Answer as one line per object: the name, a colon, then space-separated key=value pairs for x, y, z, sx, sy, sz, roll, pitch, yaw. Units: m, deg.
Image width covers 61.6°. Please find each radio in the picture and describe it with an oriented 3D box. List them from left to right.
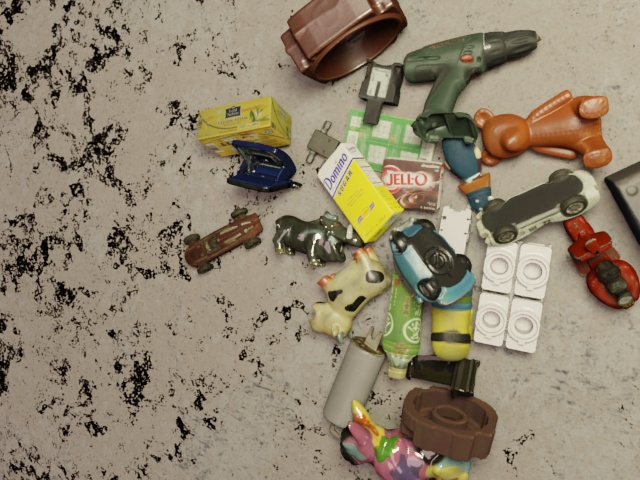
radio: x=0.537 y=-0.013 z=0.837 sx=0.073 sy=0.131 sz=0.229 roll=-29 pitch=83 yaw=22

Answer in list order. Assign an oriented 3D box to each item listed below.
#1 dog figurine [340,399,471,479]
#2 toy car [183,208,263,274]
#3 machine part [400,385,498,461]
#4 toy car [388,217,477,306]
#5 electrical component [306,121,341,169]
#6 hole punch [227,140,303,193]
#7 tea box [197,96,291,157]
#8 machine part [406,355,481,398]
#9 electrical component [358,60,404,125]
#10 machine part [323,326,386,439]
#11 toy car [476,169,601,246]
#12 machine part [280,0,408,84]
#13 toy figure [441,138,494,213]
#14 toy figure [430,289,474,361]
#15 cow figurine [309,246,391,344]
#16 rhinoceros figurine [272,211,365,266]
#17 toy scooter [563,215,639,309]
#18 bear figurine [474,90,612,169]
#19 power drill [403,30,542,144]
dog figurine: x=0.146 y=0.381 z=0.999 sx=0.191 sy=0.108 sz=0.219 roll=-41 pitch=98 yaw=21
toy car: x=-0.215 y=0.002 z=1.171 sx=0.202 sy=0.053 sz=0.089 roll=-26 pitch=82 yaw=22
machine part: x=0.230 y=0.326 z=0.964 sx=0.180 sy=0.179 sz=0.056 roll=12 pitch=102 yaw=20
toy car: x=0.177 y=0.047 z=0.925 sx=0.162 sy=0.109 sz=0.103 roll=50 pitch=148 yaw=13
electrical component: x=0.010 y=-0.191 z=1.084 sx=0.063 sy=0.021 sz=0.094 roll=30 pitch=100 yaw=16
hole punch: x=-0.115 y=-0.151 z=1.084 sx=0.142 sy=0.116 sz=0.092 roll=11 pitch=104 yaw=22
tea box: x=-0.153 y=-0.229 z=1.097 sx=0.170 sy=0.098 sz=0.068 roll=-6 pitch=74 yaw=20
machine part: x=0.227 y=0.249 z=1.016 sx=0.139 sy=0.039 sz=0.084 roll=6 pitch=64 yaw=27
electrical component: x=0.115 y=-0.278 z=1.023 sx=0.075 sy=0.048 sz=0.119 roll=11 pitch=99 yaw=20
machine part: x=0.068 y=0.283 z=1.070 sx=0.079 sy=0.079 sz=0.243 roll=24 pitch=104 yaw=18
toy car: x=0.362 y=-0.053 z=0.908 sx=0.202 sy=0.056 sz=0.073 roll=-26 pitch=52 yaw=23
machine part: x=0.048 y=-0.371 z=0.960 sx=0.201 sy=0.201 sz=0.087 roll=-29 pitch=86 yaw=20
toy figure: x=0.271 y=-0.121 z=0.965 sx=0.058 sy=0.064 sz=0.154 roll=-32 pitch=101 yaw=-19
toy figure: x=0.239 y=0.131 z=0.985 sx=0.082 sy=0.089 sz=0.180 roll=6 pitch=97 yaw=27
cow figurine: x=0.056 y=0.116 z=1.061 sx=0.195 sy=0.085 sz=0.127 roll=-41 pitch=73 yaw=18
rhinoceros figurine: x=-0.002 y=-0.003 z=1.082 sx=0.191 sy=0.073 sz=0.112 roll=10 pitch=87 yaw=22
toy scooter: x=0.457 y=0.037 z=0.871 sx=0.075 sy=0.135 sz=0.184 roll=-33 pitch=84 yaw=19
bear figurine: x=0.363 y=-0.178 z=0.895 sx=0.196 sy=0.132 sz=0.120 roll=-7 pitch=113 yaw=15
power drill: x=0.248 y=-0.269 z=0.921 sx=0.232 sy=0.086 sz=0.207 roll=4 pitch=70 yaw=27
